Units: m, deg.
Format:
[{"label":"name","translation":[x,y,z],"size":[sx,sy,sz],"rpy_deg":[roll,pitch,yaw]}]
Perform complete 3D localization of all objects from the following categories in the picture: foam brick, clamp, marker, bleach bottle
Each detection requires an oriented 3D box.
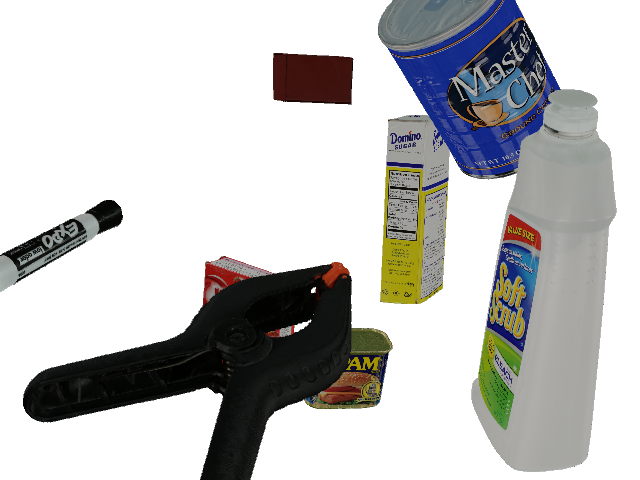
[{"label":"foam brick","translation":[-0.009,-0.176,1.161],"size":[0.078,0.051,0.053],"rpy_deg":[0,11,-17]},{"label":"clamp","translation":[-0.035,0.065,0.494],"size":[0.171,0.039,0.120],"rpy_deg":[-29,51,-32]},{"label":"marker","translation":[-0.161,0.001,0.652],"size":[0.020,0.020,0.120],"rpy_deg":[0,21,29]},{"label":"bleach bottle","translation":[0.145,0.023,0.684],"size":[0.068,0.251,0.102],"rpy_deg":[-5,30,-8]}]

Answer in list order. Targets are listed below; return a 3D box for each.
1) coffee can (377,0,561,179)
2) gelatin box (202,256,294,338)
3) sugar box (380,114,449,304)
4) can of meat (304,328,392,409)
[{"label":"coffee can","translation":[0.122,-0.133,0.834],"size":[0.103,0.102,0.140],"rpy_deg":[0,-42,43]},{"label":"gelatin box","translation":[-0.065,0.061,0.954],"size":[0.089,0.073,0.030],"rpy_deg":[17,21,31]},{"label":"sugar box","translation":[0.093,-0.032,1.036],"size":[0.048,0.176,0.093],"rpy_deg":[3,10,21]},{"label":"can of meat","translation":[0.030,0.157,1.301],"size":[0.102,0.084,0.057],"rpy_deg":[2,24,-15]}]
